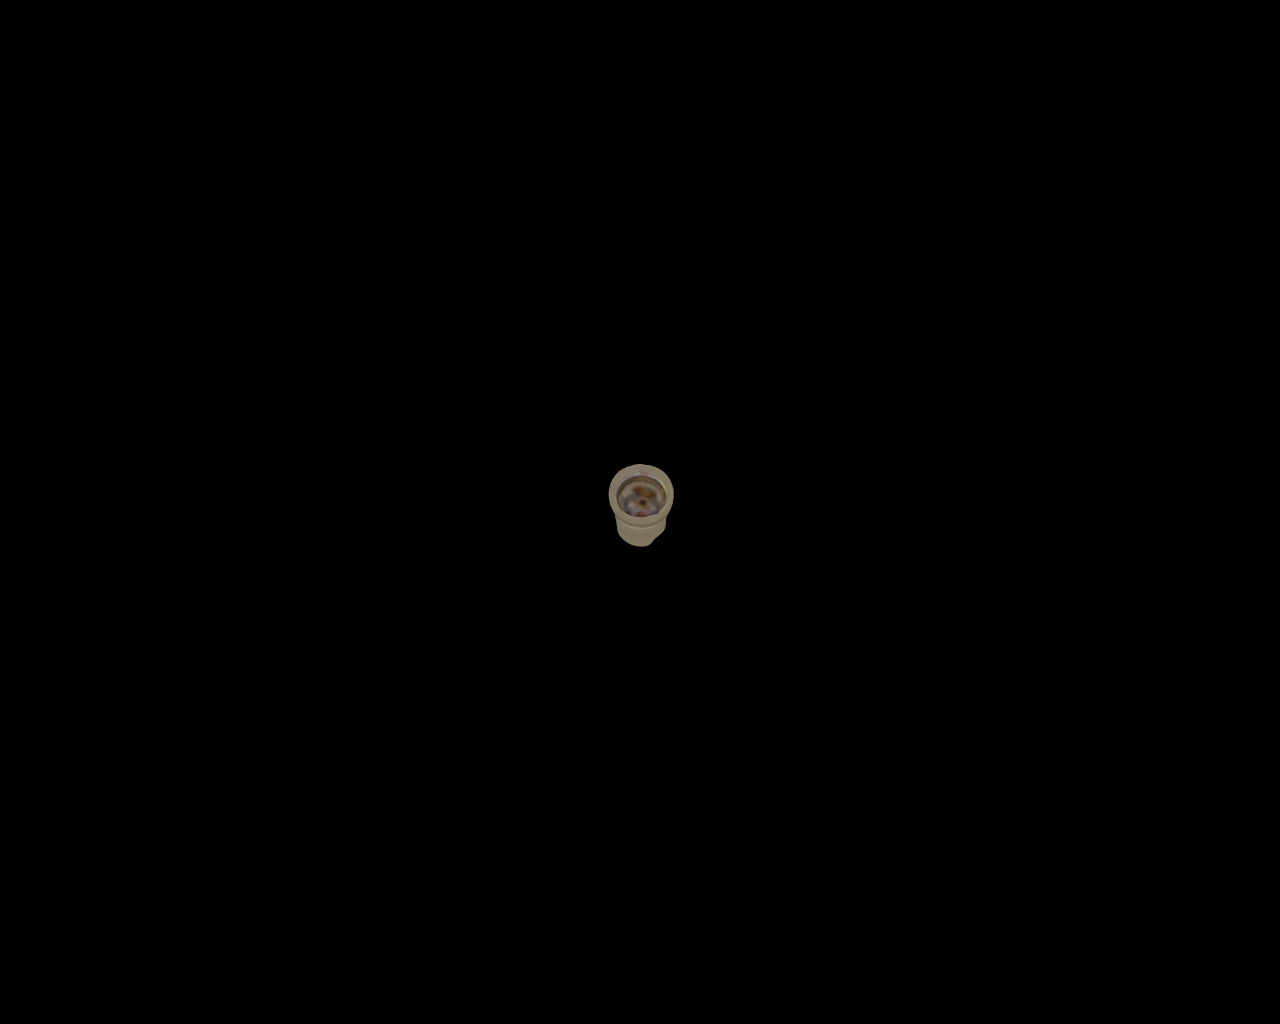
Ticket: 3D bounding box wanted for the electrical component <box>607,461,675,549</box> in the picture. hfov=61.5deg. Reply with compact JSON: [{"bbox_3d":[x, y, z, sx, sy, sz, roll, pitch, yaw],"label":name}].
[{"bbox_3d":[0.001,-0.003,0.650,0.040,0.040,0.046,0,-28,0],"label":"electrical component"}]
